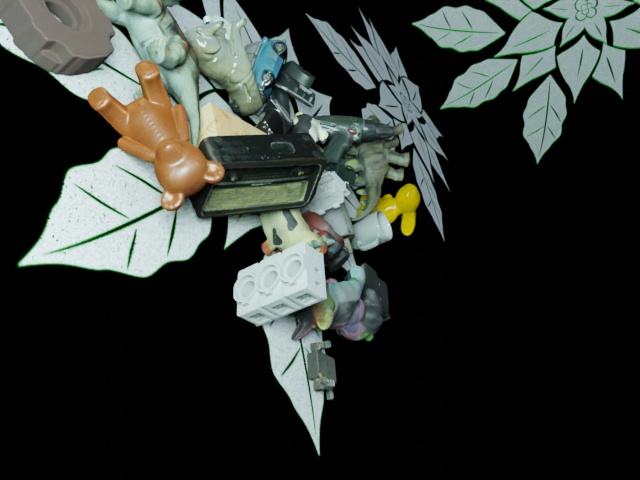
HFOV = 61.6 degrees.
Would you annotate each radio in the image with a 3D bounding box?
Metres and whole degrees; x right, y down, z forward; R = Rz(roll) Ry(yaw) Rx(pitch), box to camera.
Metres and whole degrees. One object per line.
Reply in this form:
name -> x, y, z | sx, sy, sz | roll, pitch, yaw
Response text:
radio -> -0.107, -0.114, 0.936 | 0.229, 0.131, 0.073 | -10, 56, -35

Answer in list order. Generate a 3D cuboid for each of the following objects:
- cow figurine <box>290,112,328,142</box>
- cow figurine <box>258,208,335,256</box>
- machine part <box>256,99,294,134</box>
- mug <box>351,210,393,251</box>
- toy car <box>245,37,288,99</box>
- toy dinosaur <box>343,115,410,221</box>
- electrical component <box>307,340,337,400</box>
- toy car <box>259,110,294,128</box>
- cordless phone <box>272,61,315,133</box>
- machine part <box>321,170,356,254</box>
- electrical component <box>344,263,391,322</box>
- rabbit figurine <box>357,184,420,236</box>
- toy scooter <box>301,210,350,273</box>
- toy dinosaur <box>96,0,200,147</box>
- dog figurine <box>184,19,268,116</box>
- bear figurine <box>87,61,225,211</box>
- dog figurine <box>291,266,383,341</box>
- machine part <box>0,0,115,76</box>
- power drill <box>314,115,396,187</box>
cow figurine -> -0.044, -0.233, 1.296 | 0.098, 0.068, 0.167 | 49, 41, -33
cow figurine -> -0.054, -0.018, 1.048 | 0.085, 0.127, 0.195 | -5, 69, -58
machine part -> -0.100, -0.252, 1.151 | 0.084, 0.039, 0.139 | 54, 31, -22
mug -> 0.120, -0.010, 1.367 | 0.080, 0.107, 0.109 | 47, 35, -31
toy car -> -0.143, -0.399, 1.248 | 0.103, 0.109, 0.161 | 22, 65, -6
toy dinosaur -> 0.143, -0.217, 1.495 | 0.472, 0.199, 0.105 | -90, -176, -45
electrical component -> 0.007, 0.244, 1.023 | 0.078, 0.045, 0.102 | 39, 37, -38
toy car -> -0.112, -0.245, 1.215 | 0.073, 0.056, 0.202 | 43, 36, -23
cordless phone -> -0.069, -0.345, 1.372 | 0.146, 0.089, 0.184 | 17, 64, -56
machine part -> 0.024, -0.075, 1.288 | 0.079, 0.079, 0.243 | 6, 62, -59
electrical component -> 0.112, 0.126, 1.295 | 0.134, 0.058, 0.115 | 39, 34, -41
rabbit figurine -> 0.212, -0.087, 1.525 | 0.162, 0.173, 0.122 | 52, 26, -14
toy scooter -> -0.002, -0.004, 1.161 | 0.135, 0.075, 0.183 | 43, -6, 15
toy dinosaur -> -0.280, -0.346, 0.953 | 0.404, 0.131, 0.192 | 67, 27, -8
dog figurine -> -0.203, -0.341, 1.109 | 0.172, 0.121, 0.190 | -23, 107, -30
bear figurine -> -0.240, -0.150, 0.802 | 0.196, 0.120, 0.131 | 53, -9, 30
dog figurine -> 0.031, 0.155, 1.081 | 0.191, 0.108, 0.219 | 63, 31, -8
machine part -> -0.391, -0.332, 0.800 | 0.179, 0.056, 0.179 | 39, 38, -40
power drill -> 0.074, -0.243, 1.403 | 0.086, 0.232, 0.207 | 98, 5, -62
